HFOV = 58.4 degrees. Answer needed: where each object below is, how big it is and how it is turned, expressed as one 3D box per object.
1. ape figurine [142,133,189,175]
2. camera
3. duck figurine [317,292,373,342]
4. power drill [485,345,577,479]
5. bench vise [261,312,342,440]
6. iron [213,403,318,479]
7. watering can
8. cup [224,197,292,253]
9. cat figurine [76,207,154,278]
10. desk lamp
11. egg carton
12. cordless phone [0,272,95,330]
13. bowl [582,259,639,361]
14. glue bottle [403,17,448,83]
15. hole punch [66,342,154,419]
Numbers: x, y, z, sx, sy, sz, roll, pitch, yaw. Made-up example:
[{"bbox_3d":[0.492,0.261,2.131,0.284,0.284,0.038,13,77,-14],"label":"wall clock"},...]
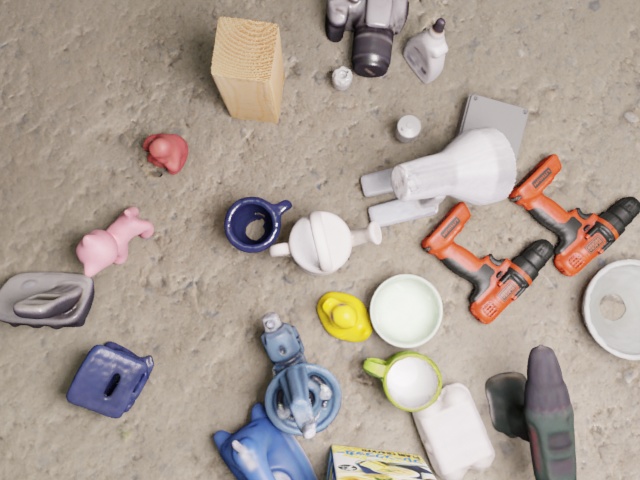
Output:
[{"bbox_3d":[-0.263,-0.151,0.968,0.076,0.092,0.078,-28,87,-3],"label":"ape figurine"},{"bbox_3d":[0.077,-0.362,0.990,0.143,0.101,0.137,6,85,-1],"label":"camera"},{"bbox_3d":[0.043,0.130,0.958,0.104,0.086,0.077,39,86,2],"label":"duck figurine"},{"bbox_3d":[0.330,0.269,0.895,0.075,0.208,0.230,-11,86,-2],"label":"power drill"},{"bbox_3d":[-0.050,0.221,0.881,0.121,0.219,0.207,-41,88,-4],"label":"bench vise"},{"bbox_3d":[-0.063,0.397,0.907,0.118,0.141,0.258,-36,87,-4],"label":"iron"},{"bbox_3d":[0.008,0.001,0.913,0.173,0.194,0.101,-32,87,-4],"label":"watering can"},{"bbox_3d":[-0.099,-0.029,0.962,0.118,0.095,0.092,-32,87,-4],"label":"cup"},{"bbox_3d":[-0.346,-0.001,0.941,0.067,0.117,0.128,40,86,2],"label":"cat figurine"},{"bbox_3d":[0.181,-0.092,0.916,0.203,0.213,0.118,-15,86,-3],"label":"desk lamp"},{"bbox_3d":[0.221,0.321,0.957,0.107,0.069,0.150,-23,87,-3],"label":"egg carton"},{"bbox_3d":[-0.451,0.095,0.896,0.147,0.185,0.094,0,85,-1],"label":"cordless phone"},{"bbox_3d":[0.518,0.118,0.979,0.167,0.074,0.167,0,86,-2],"label":"bowl"},{"bbox_3d":[0.184,-0.324,0.954,0.037,0.173,0.078,-35,87,-4],"label":"glue bottle"},{"bbox_3d":[-0.340,0.229,0.937,0.101,0.091,0.109,27,85,1],"label":"hole punch"}]
